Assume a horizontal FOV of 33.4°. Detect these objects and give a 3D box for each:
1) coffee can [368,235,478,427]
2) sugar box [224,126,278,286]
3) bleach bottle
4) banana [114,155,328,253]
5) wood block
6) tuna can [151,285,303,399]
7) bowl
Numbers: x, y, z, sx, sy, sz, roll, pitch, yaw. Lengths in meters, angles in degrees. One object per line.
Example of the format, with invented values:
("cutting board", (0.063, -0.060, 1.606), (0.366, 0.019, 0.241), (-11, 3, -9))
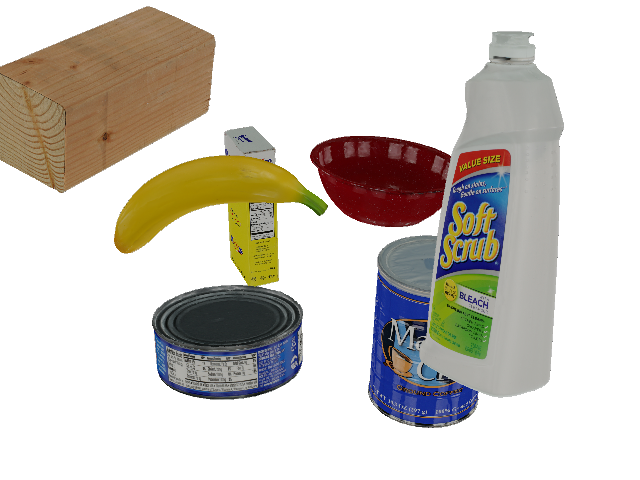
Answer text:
("coffee can", (0.098, 0.080, 0.955), (0.103, 0.140, 0.103), (2, 28, -1))
("sugar box", (-0.085, -0.042, 1.308), (0.048, 0.176, 0.093), (-12, 26, -17))
("bleach bottle", (0.124, -0.022, 0.761), (0.067, 0.251, 0.103), (-10, 19, -32))
("banana", (-0.095, -0.030, 0.831), (0.198, 0.069, 0.037), (-9, 27, 29))
("wood block", (-0.199, -0.138, 1.001), (0.090, 0.091, 0.205), (27, 39, 22))
("tuna can", (-0.052, 0.057, 0.611), (0.086, 0.034, 0.086), (-1, 20, 0))
("bowl", (0.067, -0.056, 1.102), (0.162, 0.055, 0.162), (5, 24, -2))
